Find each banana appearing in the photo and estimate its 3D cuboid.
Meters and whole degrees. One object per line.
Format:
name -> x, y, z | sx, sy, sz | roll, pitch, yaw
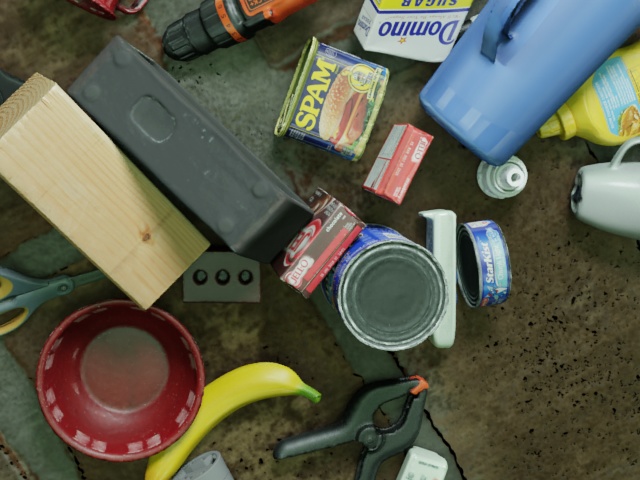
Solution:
banana -> -0.099, 0.174, 1.066 | 0.198, 0.037, 0.070 | -30, 57, 5

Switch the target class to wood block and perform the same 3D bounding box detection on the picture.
wood block -> -0.209, -0.043, 0.970 | 0.090, 0.090, 0.206 | -46, 119, -8

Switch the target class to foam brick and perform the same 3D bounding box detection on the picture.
foam brick -> -0.096, 0.033, 1.052 | 0.078, 0.051, 0.053 | 0, 97, -6

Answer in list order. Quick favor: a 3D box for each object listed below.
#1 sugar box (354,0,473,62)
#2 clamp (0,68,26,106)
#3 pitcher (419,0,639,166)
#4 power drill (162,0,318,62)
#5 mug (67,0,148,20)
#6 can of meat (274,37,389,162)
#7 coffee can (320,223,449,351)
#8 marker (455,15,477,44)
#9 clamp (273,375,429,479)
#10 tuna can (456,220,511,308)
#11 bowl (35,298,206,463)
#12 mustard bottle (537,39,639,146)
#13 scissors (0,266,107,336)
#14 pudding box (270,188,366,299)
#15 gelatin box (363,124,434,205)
sugar box -> 0.105, -0.254, 0.995 | 0.093, 0.048, 0.176 | 5, 125, -22
clamp -> -0.308, -0.137, 0.971 | 0.209, 0.036, 0.164 | 45, 70, -44
pitcher -> 0.203, -0.194, 1.001 | 0.149, 0.145, 0.243 | 36, 102, -19
power drill -> -0.096, -0.279, 1.000 | 0.185, 0.057, 0.187 | -22, 95, 18
mug -> -0.204, -0.257, 0.995 | 0.117, 0.093, 0.081 | 28, 87, -39
can of meat -> 0.012, -0.135, 1.043 | 0.084, 0.057, 0.102 | 19, 95, -11
coffee can -> 0.058, 0.042, 1.025 | 0.102, 0.140, 0.103 | -1, 97, -7
marker -> 0.182, -0.227, 1.068 | 0.121, 0.020, 0.020 | -24, 99, -3
clamp -> 0.038, 0.198, 1.093 | 0.120, 0.039, 0.171 | 37, 88, -15
tuna can -> 0.161, 0.024, 1.062 | 0.033, 0.086, 0.086 | -8, 97, -7
bowl -> -0.194, 0.133, 1.051 | 0.162, 0.055, 0.162 | -1, 97, -6
mustard bottle -> 0.304, -0.148, 1.071 | 0.191, 0.058, 0.096 | -24, 103, -3
scissors -> -0.265, 0.035, 1.033 | 0.201, 0.016, 0.096 | -28, 135, -2
pudding box -> -0.007, 0.001, 1.027 | 0.039, 0.113, 0.090 | 39, 91, -13
gelatin box -> 0.076, -0.075, 1.039 | 0.030, 0.089, 0.073 | 26, 93, -8
